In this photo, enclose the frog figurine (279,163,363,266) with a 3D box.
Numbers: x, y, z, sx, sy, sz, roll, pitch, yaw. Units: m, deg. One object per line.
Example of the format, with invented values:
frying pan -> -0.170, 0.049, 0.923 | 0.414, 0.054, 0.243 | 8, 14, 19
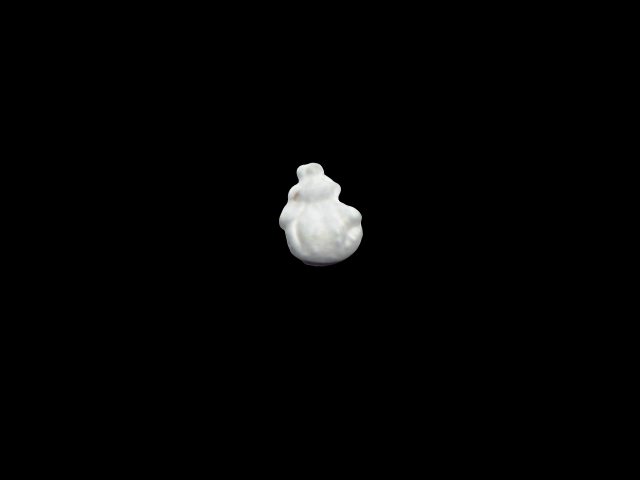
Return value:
frog figurine -> 0.003, -0.043, 0.850 | 0.137, 0.156, 0.125 | 7, 28, 14
